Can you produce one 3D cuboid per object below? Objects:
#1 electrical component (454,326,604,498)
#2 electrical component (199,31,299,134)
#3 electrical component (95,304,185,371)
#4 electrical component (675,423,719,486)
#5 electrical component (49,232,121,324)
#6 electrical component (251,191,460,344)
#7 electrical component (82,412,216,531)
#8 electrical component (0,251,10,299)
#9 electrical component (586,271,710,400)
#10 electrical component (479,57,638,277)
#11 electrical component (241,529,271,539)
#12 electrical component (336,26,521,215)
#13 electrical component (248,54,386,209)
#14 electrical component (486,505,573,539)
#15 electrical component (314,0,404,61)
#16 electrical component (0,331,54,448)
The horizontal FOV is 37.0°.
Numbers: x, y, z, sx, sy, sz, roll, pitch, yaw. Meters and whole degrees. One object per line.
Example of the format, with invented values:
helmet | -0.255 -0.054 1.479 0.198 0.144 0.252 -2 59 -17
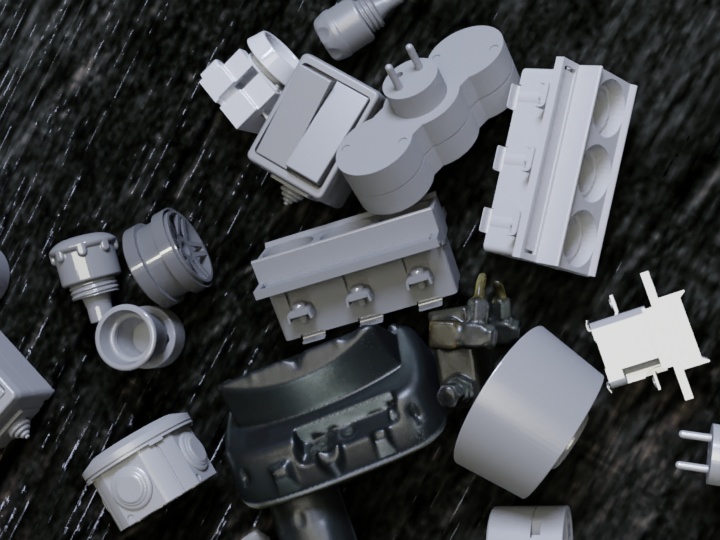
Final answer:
electrical component | 0.102 0.087 0.656 0.064 0.099 0.099 33 95 8
electrical component | -0.071 -0.130 0.739 0.055 0.048 0.066 -42 78 16
electrical component | -0.150 0.046 0.744 0.045 0.055 0.045 -1 87 14
electrical component | 0.229 0.113 0.646 0.074 0.052 0.138 6 89 14
electrical component | -0.190 0.006 0.763 0.048 0.048 0.062 -15 90 13
electrical component | 0.000 0.000 0.703 0.121 0.078 0.063 -16 105 13
electrical component | -0.141 0.134 0.725 0.080 0.080 0.051 -33 84 10
electrical component | -0.290 0.003 0.785 0.055 0.047 0.055 -1 87 14
electrical component | 0.178 0.044 0.668 0.064 0.042 0.081 -20 81 15
electrical component | 0.123 -0.063 0.673 0.063 0.079 0.121 12 90 44
electrical component | -0.065 0.209 0.719 0.043 0.043 0.062 -43 79 8
electrical component | 0.038 -0.106 0.672 0.138 0.073 0.052 -46 43 -14
electrical component | -0.029 -0.086 0.718 0.062 0.061 0.096 31 94 14
electrical component | 0.106 0.174 0.673 0.047 0.055 0.055 -1 87 18
electrical component | 0.001 -0.170 0.729 0.061 0.035 0.035 -30 80 9
electrical component | -0.273 0.086 0.769 0.096 0.061 0.061 44 97 12
